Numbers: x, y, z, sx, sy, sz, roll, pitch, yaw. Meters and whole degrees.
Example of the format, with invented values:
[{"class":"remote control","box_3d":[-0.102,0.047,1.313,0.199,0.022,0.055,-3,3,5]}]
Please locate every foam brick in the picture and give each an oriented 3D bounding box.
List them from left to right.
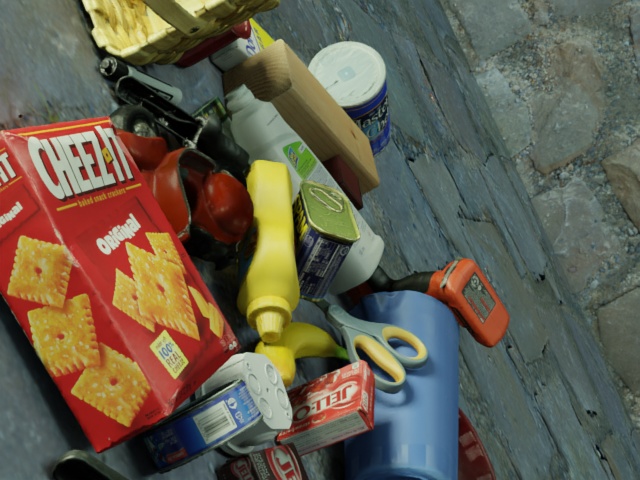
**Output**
[{"class":"foam brick","box_3d":[0.005,-0.053,1.277,0.053,0.078,0.051,47,23,-41]}]

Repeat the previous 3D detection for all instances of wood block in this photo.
[{"class":"wood block","box_3d":[-0.021,-0.132,1.294,0.205,0.090,0.091,44,26,-44]}]

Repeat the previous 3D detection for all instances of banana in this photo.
[{"class":"banana","box_3d":[-0.024,0.105,1.019,0.197,0.070,0.037,-8,111,-70]}]

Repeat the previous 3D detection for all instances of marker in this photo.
[{"class":"marker","box_3d":[-0.173,-0.154,1.033,0.121,0.020,0.020,18,48,-64]}]

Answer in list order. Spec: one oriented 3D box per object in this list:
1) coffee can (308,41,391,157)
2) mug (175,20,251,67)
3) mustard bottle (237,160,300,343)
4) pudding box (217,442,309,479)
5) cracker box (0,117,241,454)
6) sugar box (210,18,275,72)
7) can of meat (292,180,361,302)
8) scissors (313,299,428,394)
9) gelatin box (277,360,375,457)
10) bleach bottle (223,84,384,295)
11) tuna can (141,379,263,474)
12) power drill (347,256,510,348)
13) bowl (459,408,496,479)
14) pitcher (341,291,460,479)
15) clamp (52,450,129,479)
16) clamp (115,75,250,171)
[{"class":"coffee can","box_3d":[0.042,-0.183,1.432,0.140,0.103,0.103,76,-2,-62]},{"class":"mug","box_3d":[-0.137,-0.250,1.157,0.093,0.082,0.117,20,47,-63]},{"class":"mustard bottle","box_3d":[-0.052,0.019,1.020,0.058,0.096,0.191,9,44,-14]},{"class":"pudding box","box_3d":[-0.031,0.226,0.873,0.090,0.039,0.113,10,55,-67]},{"class":"cracker box","box_3d":[-0.153,0.022,0.760,0.214,0.072,0.164,61,17,-2]},{"class":"sugar box","box_3d":[-0.076,-0.220,1.334,0.176,0.048,0.093,40,29,-51]},{"class":"can of meat","box_3d":[-0.007,0.001,1.088,0.057,0.084,0.102,17,28,-20]},{"class":"scissors","box_3d":[0.035,0.078,1.095,0.096,0.016,0.202,-10,46,-35]},{"class":"gelatin box","box_3d":[0.007,0.156,0.986,0.030,0.089,0.073,57,20,-24]},{"class":"bleach bottle","box_3d":[-0.024,-0.064,1.190,0.251,0.068,0.102,56,25,-15]},{"class":"tuna can","box_3d":[-0.086,0.135,0.778,0.034,0.086,0.086,62,19,2]},{"class":"power drill","box_3d":[0.127,0.090,1.261,0.184,0.188,0.057,53,53,-25]},{"class":"bowl","box_3d":[0.157,0.274,1.275,0.162,0.055,0.162,51,22,-32]},{"class":"pitcher","box_3d":[0.090,0.184,1.118,0.149,0.145,0.242,16,39,-9]},{"class":"clamp","box_3d":[-0.087,0.224,0.725,0.209,0.036,0.165,30,29,-61]},{"class":"clamp","box_3d":[-0.109,-0.097,1.023,0.120,0.039,0.171,33,-1,35]}]
